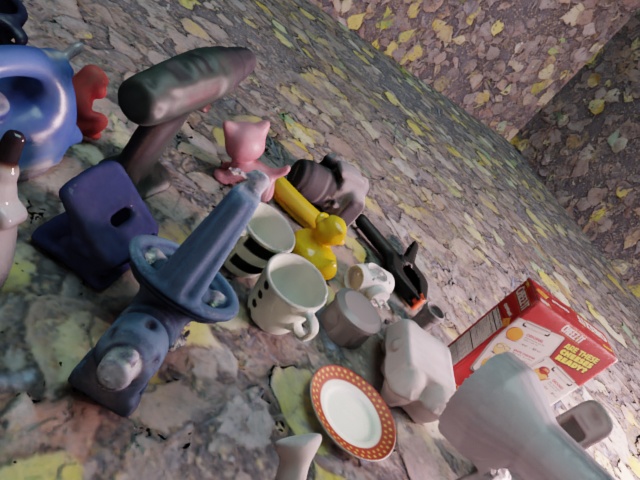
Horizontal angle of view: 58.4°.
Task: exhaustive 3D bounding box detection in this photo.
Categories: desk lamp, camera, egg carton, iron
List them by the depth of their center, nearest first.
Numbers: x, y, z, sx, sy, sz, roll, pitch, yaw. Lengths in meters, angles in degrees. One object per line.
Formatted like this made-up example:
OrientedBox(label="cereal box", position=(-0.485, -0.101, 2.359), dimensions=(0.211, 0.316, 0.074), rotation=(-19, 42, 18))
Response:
OrientedBox(label="iron", position=(-0.342, -0.137, 0.569), dimensions=(0.118, 0.141, 0.259), rotation=(42, 27, 1))
OrientedBox(label="desk lamp", position=(0.190, 0.257, 0.610), dimensions=(0.118, 0.213, 0.203), rotation=(10, 41, -46))
OrientedBox(label="egg carton", position=(0.134, 0.181, 0.808), dimensions=(0.107, 0.069, 0.150), rotation=(34, 28, -14))
OrientedBox(label="camera", position=(0.013, -0.111, 1.046), dimensions=(0.137, 0.100, 0.143), rotation=(24, 31, -31))

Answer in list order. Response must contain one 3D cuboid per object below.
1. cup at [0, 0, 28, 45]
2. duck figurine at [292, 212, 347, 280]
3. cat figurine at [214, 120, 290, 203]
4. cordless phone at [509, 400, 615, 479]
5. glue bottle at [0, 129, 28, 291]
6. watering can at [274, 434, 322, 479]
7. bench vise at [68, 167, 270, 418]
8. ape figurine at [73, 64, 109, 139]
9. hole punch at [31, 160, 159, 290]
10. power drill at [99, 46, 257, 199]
OrientedBox(label="cup", position=(-0.411, -0.253, 0.701), dimensions=(0.117, 0.095, 0.092), rotation=(44, 27, 5))
OrientedBox(label="duck figurine", position=(0.008, 0.003, 0.888), dimensions=(0.078, 0.086, 0.104), rotation=(18, 35, -38))
OrientedBox(label="cat figurine", position=(-0.106, -0.131, 0.900), dimensions=(0.128, 0.117, 0.067), rotation=(37, 27, -9))
OrientedBox(label="cordless phone", position=(0.312, 0.303, 0.735), dimensions=(0.094, 0.185, 0.147), rotation=(16, 36, -41))
OrientedBox(label="glue bottle", position=(-0.270, -0.019, 0.455), dimensions=(0.078, 0.173, 0.037), rotation=(39, 27, -5))
OrientedBox(label="watering can", position=(0.013, 0.233, 0.432), dimensions=(0.173, 0.193, 0.101), rotation=(45, 27, 6))
OrientedBox(label="bench vise", position=(-0.115, 0.046, 0.512), dimensions=(0.122, 0.219, 0.207), rotation=(28, 30, -25))
OrientedBox(label="ape figurine", position=(-0.306, -0.186, 0.745), dimensions=(0.076, 0.092, 0.077), rotation=(12, 39, -44))
OrientedBox(label="hole punch", position=(-0.224, -0.019, 0.607), dimensions=(0.101, 0.091, 0.109), rotation=(38, 27, -6))
OrientedBox(label="power drill", position=(-0.186, -0.157, 0.730), dimensions=(0.075, 0.208, 0.230), rotation=(42, 27, 0))
